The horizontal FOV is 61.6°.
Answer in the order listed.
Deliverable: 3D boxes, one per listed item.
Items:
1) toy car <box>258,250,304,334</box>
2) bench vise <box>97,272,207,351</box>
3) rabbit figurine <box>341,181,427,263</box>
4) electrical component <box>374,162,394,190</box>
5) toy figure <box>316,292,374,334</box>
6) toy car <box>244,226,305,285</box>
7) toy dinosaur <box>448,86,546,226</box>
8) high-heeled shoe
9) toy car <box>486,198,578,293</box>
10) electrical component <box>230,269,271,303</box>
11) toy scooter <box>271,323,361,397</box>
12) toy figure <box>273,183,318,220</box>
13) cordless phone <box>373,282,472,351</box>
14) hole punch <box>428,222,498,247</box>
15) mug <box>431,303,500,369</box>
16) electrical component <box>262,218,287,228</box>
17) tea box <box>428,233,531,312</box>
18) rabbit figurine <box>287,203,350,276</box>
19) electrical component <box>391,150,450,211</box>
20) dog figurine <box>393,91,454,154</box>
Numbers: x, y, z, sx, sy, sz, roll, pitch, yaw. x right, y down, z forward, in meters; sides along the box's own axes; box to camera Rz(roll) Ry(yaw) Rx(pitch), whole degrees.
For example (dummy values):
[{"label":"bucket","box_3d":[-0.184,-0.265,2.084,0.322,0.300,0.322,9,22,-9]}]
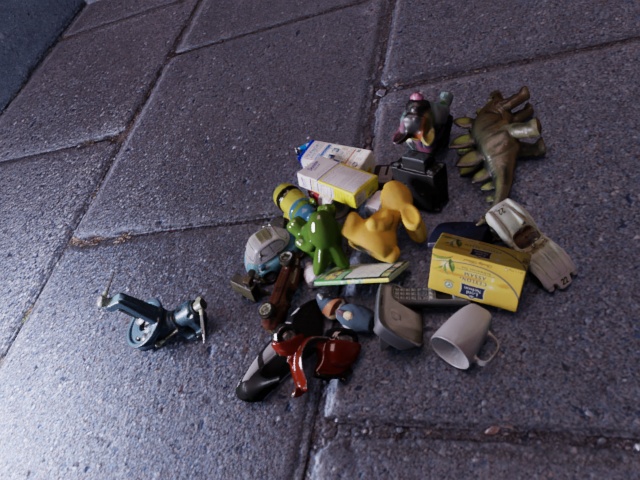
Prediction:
[{"label":"toy car","box_3d":[-0.077,0.114,1.192,0.053,0.089,0.202,0,52,29]},{"label":"bench vise","box_3d":[-0.378,0.172,1.210,0.224,0.240,0.129,-22,48,31]},{"label":"rabbit figurine","box_3d":[0.146,-0.047,1.144,0.163,0.121,0.173,21,75,31]},{"label":"electrical component","box_3d":[0.174,-0.159,1.318,0.075,0.047,0.119,5,58,30]},{"label":"toy figure","box_3d":[0.049,0.150,1.113,0.155,0.064,0.058,17,60,38]},{"label":"toy car","box_3d":[-0.118,0.023,1.281,0.162,0.102,0.109,-35,47,0]},{"label":"toy dinosaur","box_3d":[0.400,-0.212,1.211,0.199,0.105,0.471,-17,38,25]},{"label":"high-heeled shoe","box_3d":[-0.084,0.231,1.131,0.145,0.086,0.249,-29,20,44]},{"label":"toy car","box_3d":[0.400,0.009,1.024,0.073,0.056,0.202,-34,67,-3]},{"label":"electrical component","box_3d":[-0.161,0.107,1.239,0.078,0.102,0.045,21,60,27]},{"label":"toy scooter","box_3d":[-0.006,0.234,1.032,0.184,0.075,0.135,8,66,-19]},{"label":"toy figure","box_3d":[-0.050,-0.080,1.338,0.082,0.089,0.180,-33,43,-8]},{"label":"cordless phone","box_3d":[0.199,0.141,1.023,0.184,0.088,0.147,-6,31,13]},{"label":"hole punch","box_3d":[0.288,0.003,1.098,0.142,0.092,0.116,0,50,31]},{"label":"mug","box_3d":[0.274,0.171,0.971,0.110,0.080,0.107,24,59,38]},{"label":"electrical component","box_3d":[-0.107,-0.028,1.371,0.094,0.021,0.063,-11,48,20]},{"label":"tea box","box_3d":[0.297,0.058,1.007,0.170,0.098,0.068,13,34,22]},{"label":"rabbit figurine","box_3d":[-0.002,-0.004,1.172,0.121,0.170,0.159,-15,81,-4]},{"label":"electrical component","box_3d":[0.225,-0.137,1.209,0.115,0.134,0.058,17,51,37]},{"label":"dog figurine","box_3d":[0.234,-0.248,1.234,0.109,0.191,0.219,9,39,20]}]
